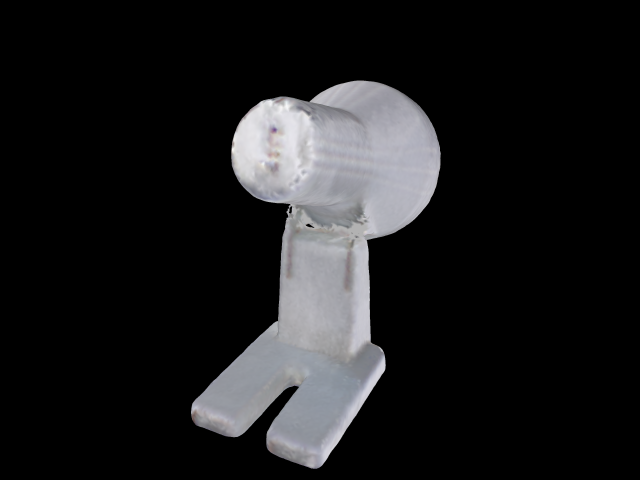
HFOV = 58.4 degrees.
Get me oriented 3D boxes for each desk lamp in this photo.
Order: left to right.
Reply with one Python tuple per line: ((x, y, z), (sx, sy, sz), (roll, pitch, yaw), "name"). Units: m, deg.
((0.004, 0.001, 0.400), (0.117, 0.214, 0.204), (9, 24, 22), "desk lamp")
